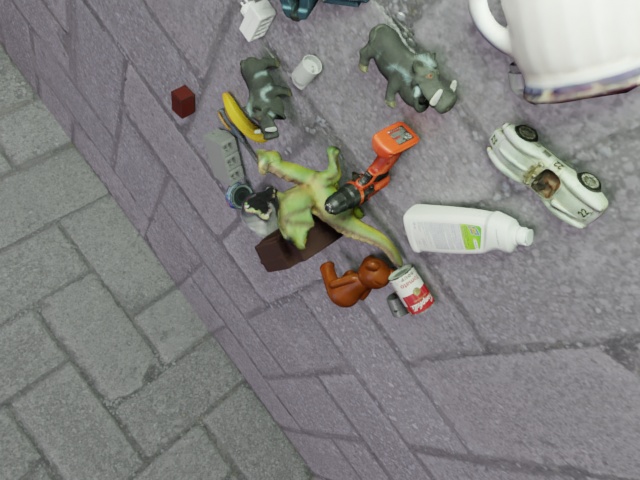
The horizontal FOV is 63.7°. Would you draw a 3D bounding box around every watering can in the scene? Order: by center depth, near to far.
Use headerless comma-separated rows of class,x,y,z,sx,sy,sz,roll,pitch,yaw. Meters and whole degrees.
watering can,0.331,-0.271,0.585,0.348,0.105,0.221,6,126,50

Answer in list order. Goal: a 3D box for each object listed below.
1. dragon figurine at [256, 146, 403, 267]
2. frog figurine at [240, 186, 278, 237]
dragon figurine,0.004,-0.058,1.153,0.412,0.246,0.120,53,146,6
frog figurine,-0.167,-0.063,1.525,0.156,0.123,0.140,83,173,-54
